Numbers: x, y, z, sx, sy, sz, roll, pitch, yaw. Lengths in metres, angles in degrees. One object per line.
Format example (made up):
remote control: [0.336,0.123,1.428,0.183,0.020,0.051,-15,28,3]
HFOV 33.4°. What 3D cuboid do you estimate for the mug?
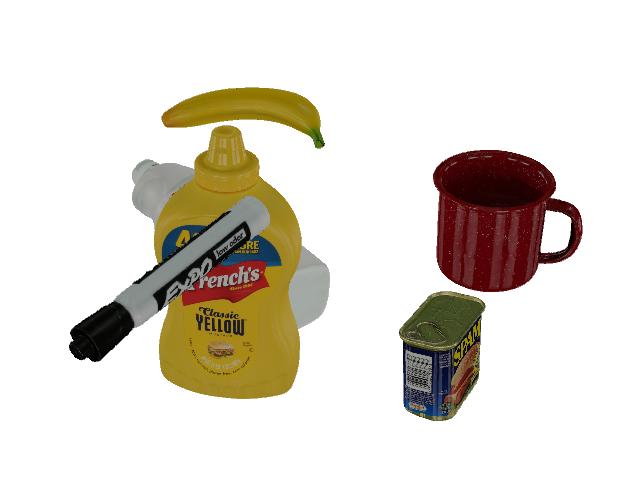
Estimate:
mug: [0.145,-0.012,0.833,0.117,0.081,0.093,8,34,13]

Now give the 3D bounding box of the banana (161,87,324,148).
banana: [-0.082,-0.147,1.216,0.198,0.037,0.069,8,42,17]

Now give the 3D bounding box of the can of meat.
can of meat: [0.116,0.109,1.010,0.058,0.084,0.101,11,29,26]

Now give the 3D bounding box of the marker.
marker: [-0.069,0.017,0.496,0.020,0.020,0.120,0,31,46]

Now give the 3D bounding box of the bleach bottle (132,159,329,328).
bleach bottle: [-0.103,-0.005,0.958,0.102,0.068,0.251,-18,39,-34]

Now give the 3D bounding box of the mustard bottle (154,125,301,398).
mustard bottle: [-0.061,0.014,0.708,0.096,0.192,0.058,7,31,8]
